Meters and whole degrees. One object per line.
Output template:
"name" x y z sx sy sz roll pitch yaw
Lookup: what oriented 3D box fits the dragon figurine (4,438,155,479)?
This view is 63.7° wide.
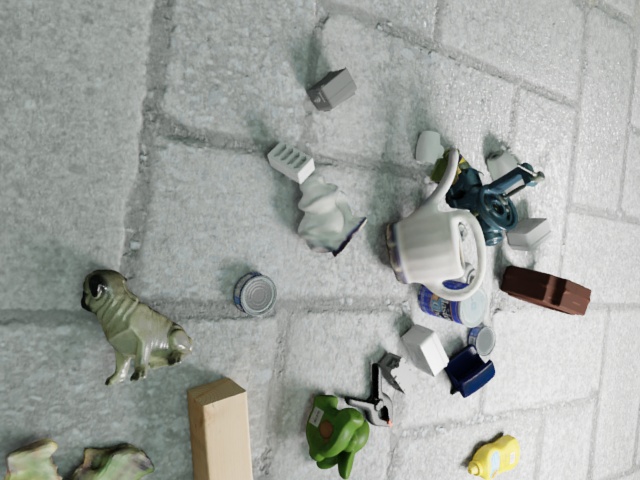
"dragon figurine" -0.373 0.476 0.873 0.122 0.247 0.404 -2 -42 50

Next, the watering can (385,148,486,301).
"watering can" 0.258 -0.024 1.197 0.223 0.347 0.104 -11 3 20

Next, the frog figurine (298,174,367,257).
"frog figurine" 0.003 -0.055 1.088 0.138 0.159 0.122 -44 5 -8
